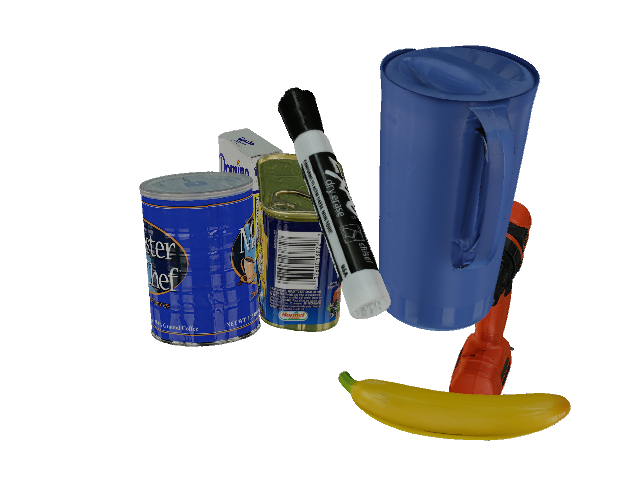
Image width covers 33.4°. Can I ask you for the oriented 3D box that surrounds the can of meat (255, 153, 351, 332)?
[{"bbox_3d":[-0.014,0.000,0.695,0.057,0.084,0.102,1,24,-6],"label":"can of meat"}]

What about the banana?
[{"bbox_3d":[0.111,0.136,0.883,0.198,0.037,0.069,8,31,3],"label":"banana"}]

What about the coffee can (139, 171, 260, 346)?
[{"bbox_3d":[-0.109,0.014,0.980,0.103,0.140,0.103,-2,14,0],"label":"coffee can"}]

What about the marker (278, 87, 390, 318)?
[{"bbox_3d":[0.004,-0.021,0.490,0.020,0.121,0.020,-15,-27,-8],"label":"marker"}]

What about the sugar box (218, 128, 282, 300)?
[{"bbox_3d":[-0.079,-0.030,1.214,0.048,0.176,0.093,-15,27,-25],"label":"sugar box"}]

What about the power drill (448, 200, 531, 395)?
[{"bbox_3d":[0.172,0.070,1.087,0.057,0.188,0.184,13,28,16],"label":"power drill"}]

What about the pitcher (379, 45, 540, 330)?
[{"bbox_3d":[0.114,-0.039,0.939,0.145,0.243,0.149,17,34,25],"label":"pitcher"}]
